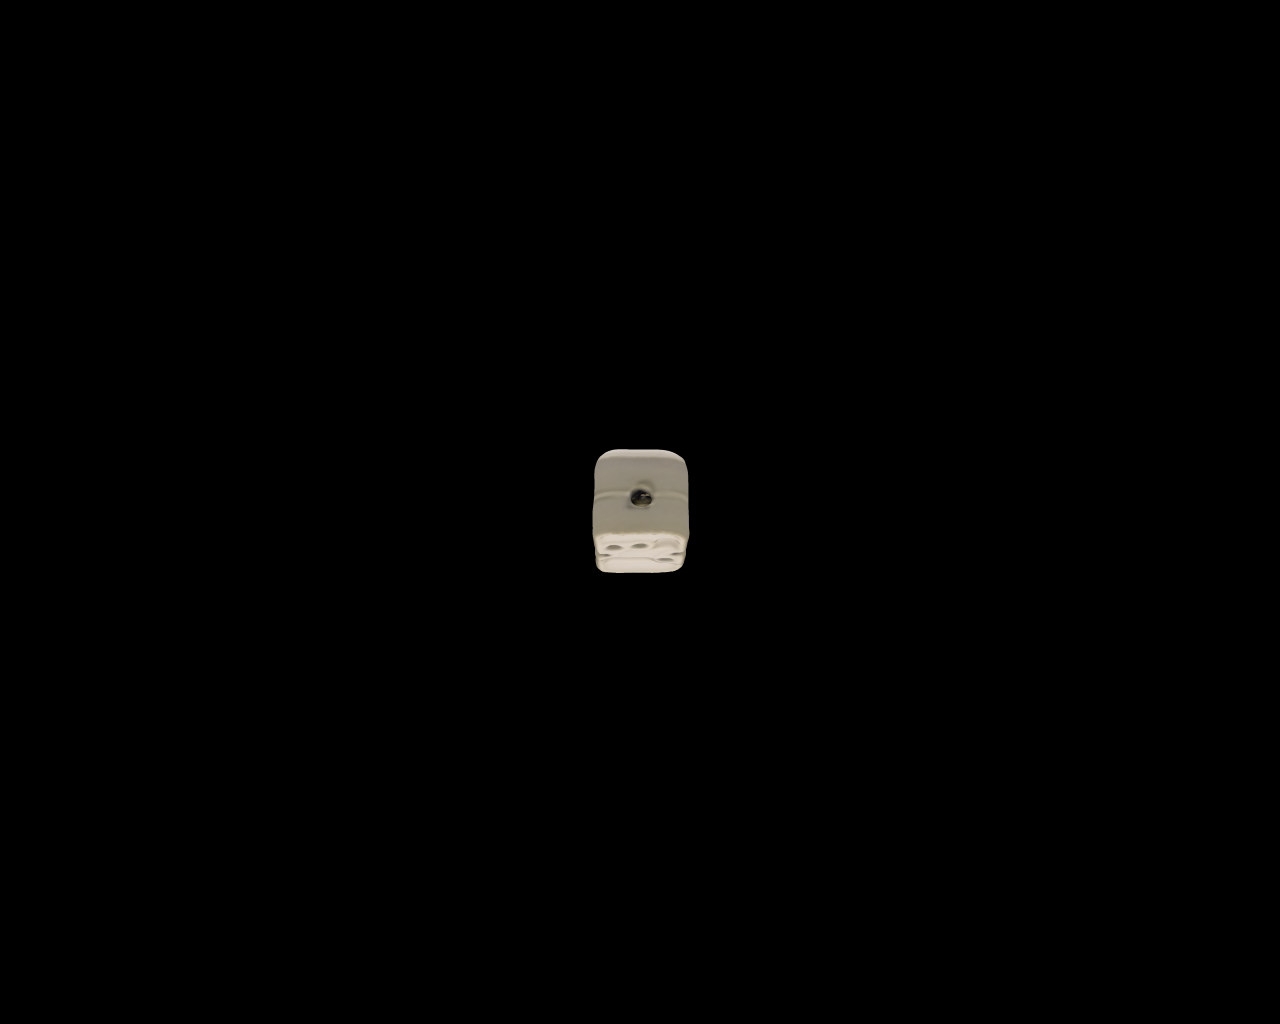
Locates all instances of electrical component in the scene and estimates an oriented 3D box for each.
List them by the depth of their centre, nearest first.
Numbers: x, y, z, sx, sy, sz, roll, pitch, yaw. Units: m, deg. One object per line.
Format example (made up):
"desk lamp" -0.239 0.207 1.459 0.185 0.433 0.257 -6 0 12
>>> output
"electrical component" 0.001 -0.003 0.650 0.054 0.059 0.095 0 -17 0
